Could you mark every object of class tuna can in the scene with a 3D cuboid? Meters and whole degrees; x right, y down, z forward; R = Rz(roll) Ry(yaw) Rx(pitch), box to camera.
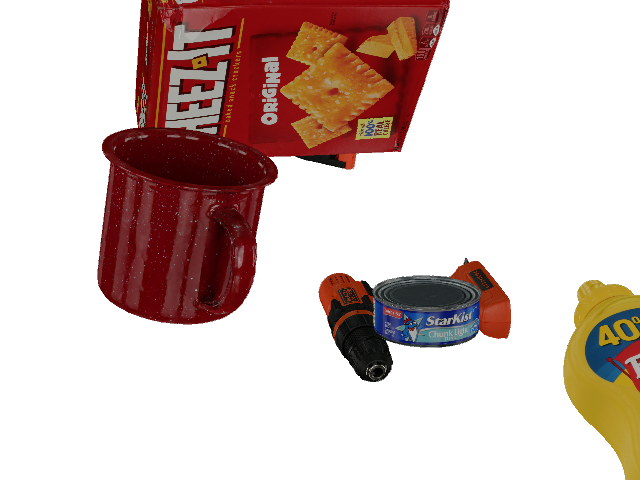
[{"bbox_3d":[0.084,0.056,0.847,0.086,0.034,0.086,-1,15,0],"label":"tuna can"}]

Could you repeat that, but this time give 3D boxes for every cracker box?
[{"bbox_3d":[-0.026,-0.136,0.804,0.213,0.072,0.164,-4,-35,-15],"label":"cracker box"}]

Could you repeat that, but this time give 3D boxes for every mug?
[{"bbox_3d":[-0.068,-0.003,0.565,0.093,0.081,0.117,-6,27,-37],"label":"mug"}]

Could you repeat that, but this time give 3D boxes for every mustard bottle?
[{"bbox_3d":[0.193,0.084,0.606,0.096,0.058,0.192,-10,35,-8],"label":"mustard bottle"}]

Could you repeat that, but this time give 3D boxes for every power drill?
[{"bbox_3d":[0.102,0.081,1.132,0.187,0.057,0.184,-6,28,-11],"label":"power drill"}]

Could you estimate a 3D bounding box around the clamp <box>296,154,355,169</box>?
[{"bbox_3d":[-0.034,-0.119,1.105,0.120,0.039,0.172,-20,37,-28],"label":"clamp"}]
